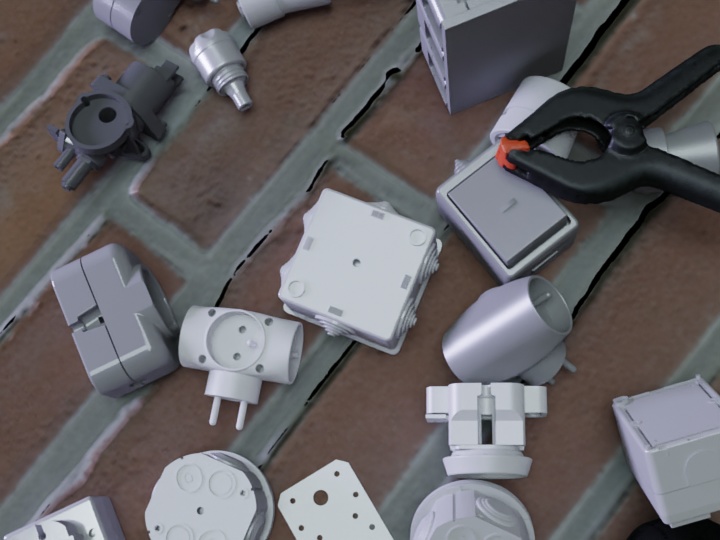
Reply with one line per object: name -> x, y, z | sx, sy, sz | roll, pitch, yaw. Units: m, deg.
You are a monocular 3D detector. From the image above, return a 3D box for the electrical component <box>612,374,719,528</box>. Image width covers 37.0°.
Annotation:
electrical component -> 0.202, 0.112, 0.677 | 0.062, 0.096, 0.061 | -17, 104, 3

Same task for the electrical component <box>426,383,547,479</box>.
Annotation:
electrical component -> 0.083, 0.106, 0.703 | 0.078, 0.058, 0.057 | -1, 75, 7

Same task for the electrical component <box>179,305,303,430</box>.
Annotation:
electrical component -> -0.084, 0.069, 0.736 | 0.077, 0.044, 0.079 | 9, 79, 8

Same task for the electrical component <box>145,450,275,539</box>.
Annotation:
electrical component -> -0.100, 0.160, 0.715 | 0.080, 0.051, 0.080 | -1, 78, 6

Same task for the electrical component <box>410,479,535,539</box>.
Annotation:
electrical component -> 0.071, 0.178, 0.681 | 0.080, 0.051, 0.080 | 1, 104, 4

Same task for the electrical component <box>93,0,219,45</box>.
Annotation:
electrical component -> -0.128, -0.225, 0.802 | 0.074, 0.052, 0.138 | 35, 84, 13

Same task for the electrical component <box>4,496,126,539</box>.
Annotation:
electrical component -> -0.199, 0.183, 0.708 | 0.066, 0.076, 0.047 | -25, 77, 0

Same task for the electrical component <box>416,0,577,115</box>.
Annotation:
electrical component -> 0.088, -0.171, 0.715 | 0.089, 0.150, 0.061 | -22, 77, 1

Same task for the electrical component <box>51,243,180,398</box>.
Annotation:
electrical component -> -0.166, 0.033, 0.749 | 0.059, 0.053, 0.095 | -26, 76, 0

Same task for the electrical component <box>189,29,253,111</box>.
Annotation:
electrical component -> -0.098, -0.145, 0.790 | 0.035, 0.035, 0.061 | -30, 78, -1

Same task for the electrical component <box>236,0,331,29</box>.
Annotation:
electrical component -> -0.059, -0.206, 0.796 | 0.065, 0.044, 0.044 | -22, 76, 6

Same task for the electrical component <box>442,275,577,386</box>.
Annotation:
electrical component -> 0.109, 0.050, 0.712 | 0.079, 0.044, 0.077 | 37, 128, -23

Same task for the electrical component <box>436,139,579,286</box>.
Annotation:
electrical component -> 0.095, -0.042, 0.732 | 0.062, 0.061, 0.096 | -38, 76, -3

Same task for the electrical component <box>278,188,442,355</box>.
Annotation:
electrical component -> 0.000, 0.000, 0.740 | 0.100, 0.048, 0.099 | 21, 80, 10

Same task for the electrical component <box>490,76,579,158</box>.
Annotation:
electrical component -> 0.125, -0.101, 0.746 | 0.055, 0.055, 0.047 | 26, 78, 11

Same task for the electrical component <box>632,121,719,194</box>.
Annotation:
electrical component -> 0.213, -0.076, 0.735 | 0.055, 0.045, 0.045 | -6, 77, 6
